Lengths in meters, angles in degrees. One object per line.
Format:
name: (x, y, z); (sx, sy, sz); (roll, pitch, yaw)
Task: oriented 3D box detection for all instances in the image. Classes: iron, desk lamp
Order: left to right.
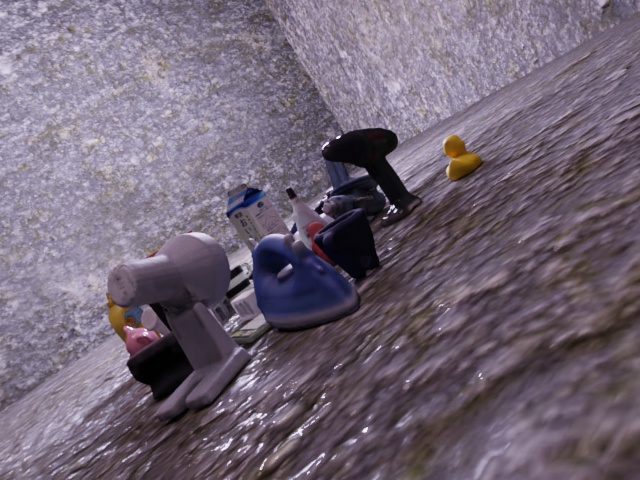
desk lamp: (-0.193, 0.105, 0.816); (0.117, 0.213, 0.203); (-29, 8, 25)
iron: (-0.037, 0.045, 0.846); (0.119, 0.141, 0.257); (-35, 8, -23)

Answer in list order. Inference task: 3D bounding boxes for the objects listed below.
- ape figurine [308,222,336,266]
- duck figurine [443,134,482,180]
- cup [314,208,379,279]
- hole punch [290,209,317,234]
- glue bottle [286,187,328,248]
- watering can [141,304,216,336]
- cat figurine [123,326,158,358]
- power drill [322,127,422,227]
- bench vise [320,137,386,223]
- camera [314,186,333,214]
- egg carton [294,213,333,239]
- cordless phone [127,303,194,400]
ape figurine: (0.010, 0.004, 1.133); (0.077, 0.092, 0.076); (-29, 8, 24)
duck figurine: (0.290, -0.181, 1.214); (0.077, 0.086, 0.105); (-27, 9, 36)
cup: (0.047, 0.015, 0.883); (0.091, 0.095, 0.118); (-29, 8, 24)
hole punch: (-0.048, -0.020, 1.564); (0.101, 0.091, 0.109); (-26, 9, 42)
glue bottle: (-0.030, -0.046, 1.325); (0.078, 0.173, 0.037); (-31, 7, 10)
watering can: (-0.269, 0.128, 1.073); (0.101, 0.194, 0.173); (-33, 7, -3)
cat figurine: (-0.343, 0.212, 1.138); (0.067, 0.118, 0.127); (-33, 7, -5)
power drill: (0.116, -0.140, 1.186); (0.075, 0.208, 0.230); (-26, 9, 39)
bench vise: (0.063, -0.134, 1.339); (0.121, 0.220, 0.208); (-29, 8, 21)
camera: (0.042, -0.102, 1.705); (0.143, 0.101, 0.137); (-29, 8, 24)
egg carton: (-0.006, -0.014, 1.425); (0.107, 0.069, 0.150); (-30, 7, 15)
cordless phone: (-0.261, 0.148, 0.934); (0.147, 0.185, 0.094); (-32, 7, 5)
